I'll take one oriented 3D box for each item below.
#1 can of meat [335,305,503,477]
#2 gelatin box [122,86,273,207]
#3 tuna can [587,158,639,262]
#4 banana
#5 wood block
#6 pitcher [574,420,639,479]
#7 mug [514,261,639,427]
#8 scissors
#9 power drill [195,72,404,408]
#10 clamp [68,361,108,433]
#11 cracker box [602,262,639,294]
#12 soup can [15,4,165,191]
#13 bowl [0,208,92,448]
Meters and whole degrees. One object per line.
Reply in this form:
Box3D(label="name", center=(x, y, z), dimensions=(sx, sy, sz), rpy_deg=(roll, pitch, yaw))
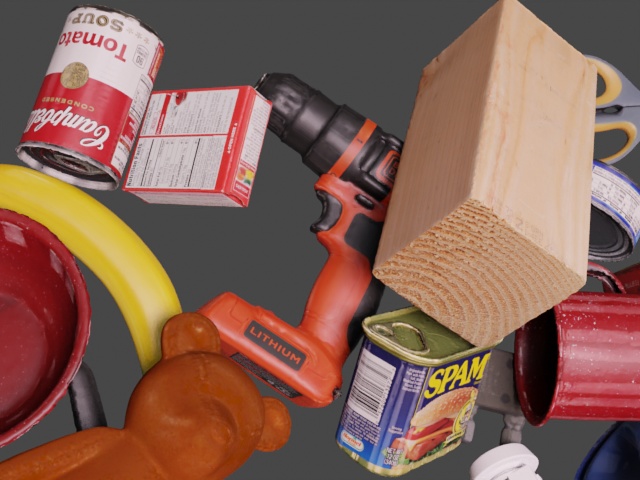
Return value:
Box3D(label="can of meat", center=(0.060, 0.092, 0.670), dimensions=(0.101, 0.058, 0.084), rpy_deg=(-8, 120, -51))
Box3D(label="gelatin box", center=(-0.080, -0.060, 0.694), dimensions=(0.030, 0.089, 0.073), rpy_deg=(32, 66, -51))
Box3D(label="tuna can", center=(0.182, -0.023, 0.738), dimensions=(0.086, 0.086, 0.033), rpy_deg=(33, 72, -4))
Box3D(label="banana", center=(-0.145, 0.016, 0.684), dimensions=(0.069, 0.037, 0.198), rpy_deg=(-37, 88, -19))
Box3D(label="wood block", center=(0.110, -0.048, 0.674), dimensions=(0.090, 0.091, 0.206), rpy_deg=(34, 43, -17))
Box3D(label="pitcher", center=(0.297, 0.205, 0.701), dimensions=(0.149, 0.145, 0.243), rpy_deg=(-43, 93, -5))
Box3D(label="mug", center=(0.177, 0.065, 0.692), dimensions=(0.081, 0.093, 0.117), rpy_deg=(3, 54, -6))
Box3D(label="scissors", center=(0.256, -0.109, 0.809), dimensions=(0.201, 0.016, 0.096), rpy_deg=(-18, 83, -15))
Box3D(label="power drill", center=(-0.005, 0.001, 0.707), dimensions=(0.184, 0.057, 0.187), rpy_deg=(35, 73, -3))
Box3D(label="clamp", center=(-0.148, 0.170, 0.650), dimensions=(0.120, 0.039, 0.171), rpy_deg=(-36, 83, -16))
Box3D(label="cracker box", center=(0.325, 0.030, 0.717), dimensions=(0.213, 0.164, 0.072), rpy_deg=(-5, 78, -14))
Box3D(label="soup can", center=(-0.147, -0.091, 0.691), dimensions=(0.068, 0.069, 0.102), rpy_deg=(19, 74, -8))
Box3D(label="bowl", center=(-0.213, 0.061, 0.638), dimensions=(0.162, 0.055, 0.162), rpy_deg=(0, 64, 0))
